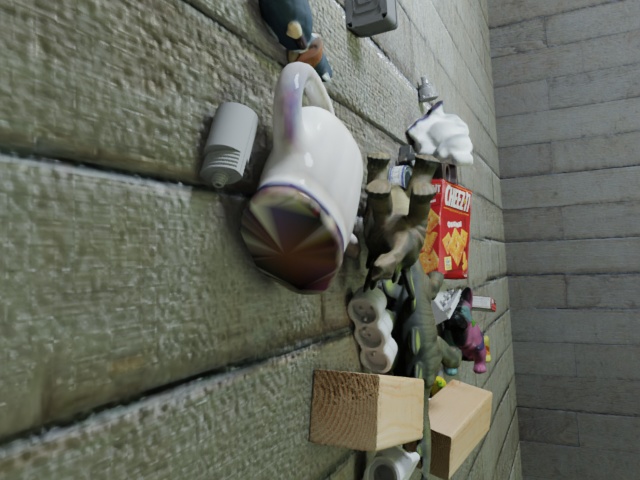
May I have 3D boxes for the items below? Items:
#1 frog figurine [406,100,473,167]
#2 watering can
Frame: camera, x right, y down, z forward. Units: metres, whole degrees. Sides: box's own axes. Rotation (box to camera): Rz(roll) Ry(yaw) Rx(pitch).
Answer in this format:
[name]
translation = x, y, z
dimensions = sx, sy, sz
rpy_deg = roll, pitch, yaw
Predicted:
[frog figurine]
translation = 0.284, -0.214, 1.151
dimensions = 0.139, 0.161, 0.120
rpy_deg = -30, -26, -24
[watering can]
translation = 0.002, -0.031, 0.611
dimensions = 0.104, 0.230, 0.339
rpy_deg = 0, -44, 18
